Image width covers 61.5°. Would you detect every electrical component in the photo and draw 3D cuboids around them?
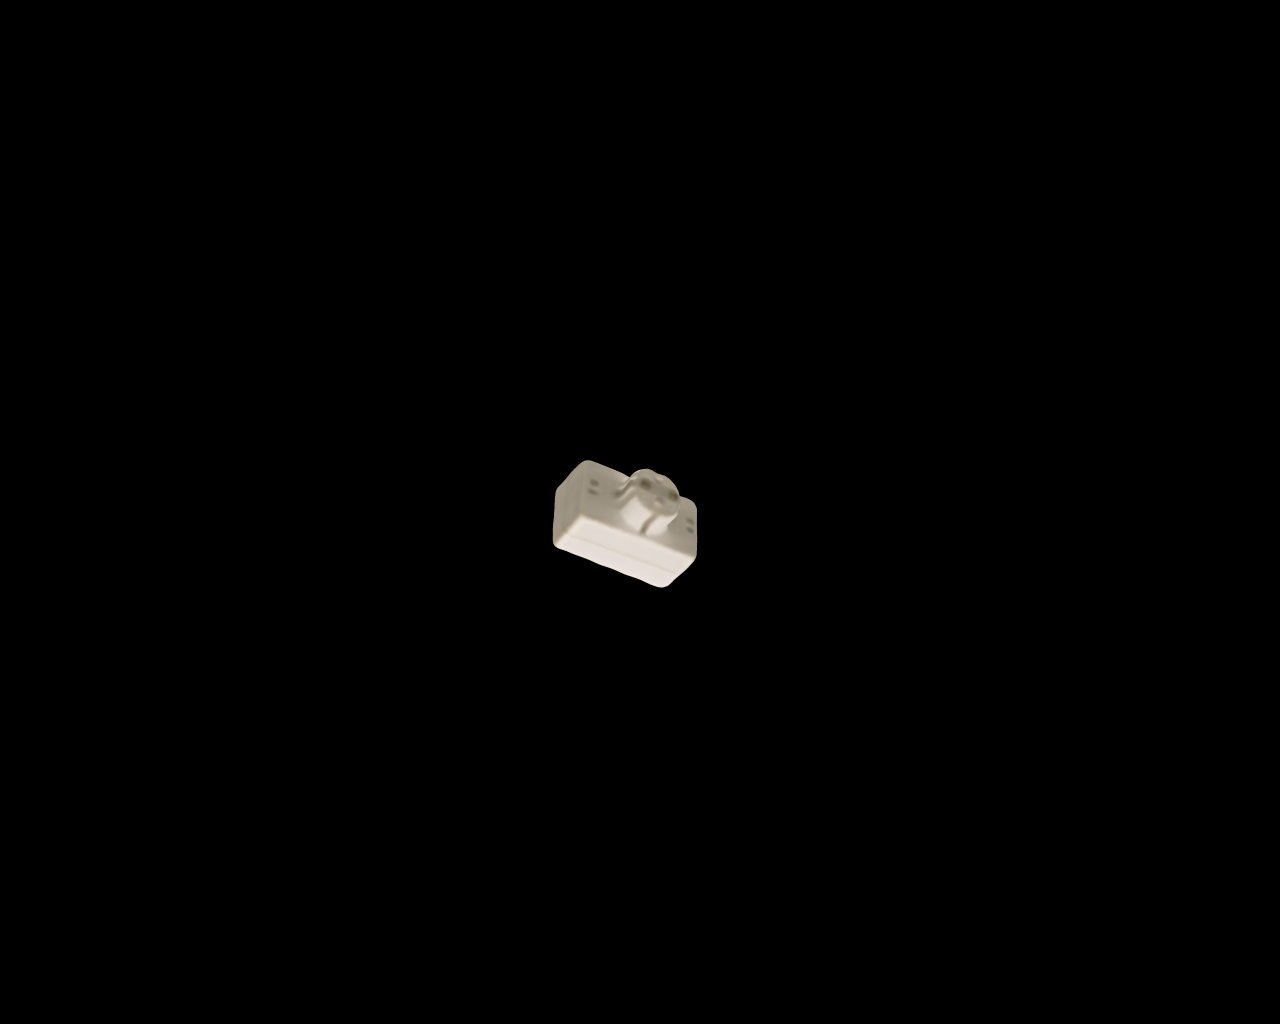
[{"bbox_3d":[0.001,-0.003,0.650,0.083,0.047,0.075,21,-45,-24],"label":"electrical component"}]
